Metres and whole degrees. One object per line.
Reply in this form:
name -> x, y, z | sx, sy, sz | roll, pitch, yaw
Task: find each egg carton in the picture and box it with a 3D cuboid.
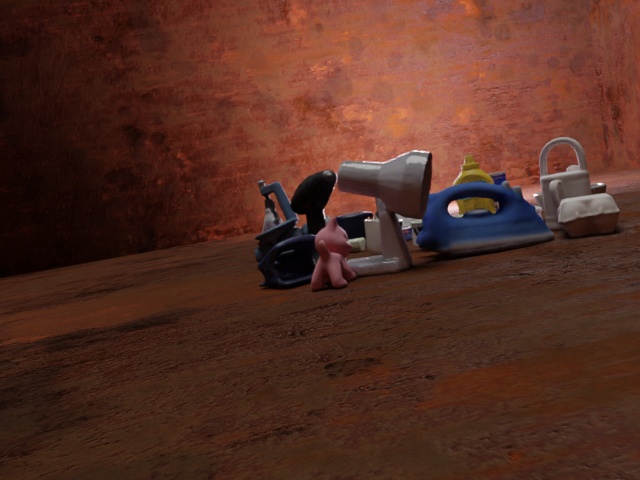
egg carton -> 0.518, -0.049, 1.112 | 0.107, 0.069, 0.151 | -8, 5, 22

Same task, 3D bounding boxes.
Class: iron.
iron -> 0.310, -0.050, 1.103 | 0.258, 0.141, 0.119 | -9, 5, 6

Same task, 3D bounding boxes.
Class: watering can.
watering can -> 0.532, -0.125, 1.245 | 0.100, 0.194, 0.173 | -8, 5, 18

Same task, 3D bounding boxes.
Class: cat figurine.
cat figurine -> 0.019, 0.019, 1.006 | 0.067, 0.118, 0.128 | -8, 5, 16

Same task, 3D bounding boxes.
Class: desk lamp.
desk lamp -> 0.117, -0.049, 1.049 | 0.202, 0.213, 0.118 | -8, 5, 19

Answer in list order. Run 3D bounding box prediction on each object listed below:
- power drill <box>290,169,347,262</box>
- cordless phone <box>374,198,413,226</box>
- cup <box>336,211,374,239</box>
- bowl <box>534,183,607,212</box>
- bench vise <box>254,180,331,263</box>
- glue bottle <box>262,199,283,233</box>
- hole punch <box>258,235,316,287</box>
power drill -> -0.001, -0.044, 1.271 | 0.076, 0.208, 0.229 | -11, 5, -21
cordless phone -> 0.226, -0.103, 1.675 | 0.148, 0.185, 0.094 | -10, 5, -10
cup -> 0.103, -0.027, 1.561 | 0.118, 0.095, 0.091 | -13, 6, -34
bowl -> 0.615, -0.091, 1.405 | 0.167, 0.075, 0.167 | -10, 5, 1
bench vise -> -0.075, -0.052, 1.448 | 0.207, 0.220, 0.121 | -10, 5, -5
glue bottle -> -0.128, -0.028, 1.561 | 0.078, 0.173, 0.037 | -8, 5, 23
hole punch -> -0.060, 0.039, 1.092 | 0.109, 0.091, 0.100 | -13, 6, -36
